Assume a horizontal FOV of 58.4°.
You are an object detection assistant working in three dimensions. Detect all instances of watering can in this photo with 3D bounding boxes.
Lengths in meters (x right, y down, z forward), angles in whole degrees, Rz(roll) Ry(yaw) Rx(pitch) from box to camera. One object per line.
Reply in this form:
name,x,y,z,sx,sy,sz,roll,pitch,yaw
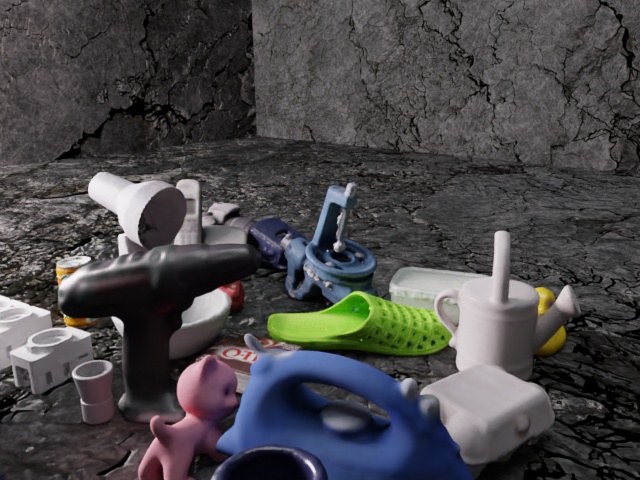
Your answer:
watering can,0.242,0.083,0.750,0.173,0.194,0.101,-1,17,-3

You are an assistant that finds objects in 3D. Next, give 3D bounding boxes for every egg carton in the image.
egg carton,0.172,0.190,0.612,0.151,0.069,0.107,-12,20,-35

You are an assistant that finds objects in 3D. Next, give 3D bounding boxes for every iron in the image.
iron,0.032,0.172,0.547,0.257,0.141,0.119,6,18,21

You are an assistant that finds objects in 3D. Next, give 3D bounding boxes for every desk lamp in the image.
desk lamp,-0.345,-0.014,1.047,0.202,0.214,0.118,9,19,28

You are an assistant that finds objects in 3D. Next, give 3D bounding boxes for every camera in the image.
camera,-0.204,-0.025,1.279,0.136,0.101,0.143,12,20,34

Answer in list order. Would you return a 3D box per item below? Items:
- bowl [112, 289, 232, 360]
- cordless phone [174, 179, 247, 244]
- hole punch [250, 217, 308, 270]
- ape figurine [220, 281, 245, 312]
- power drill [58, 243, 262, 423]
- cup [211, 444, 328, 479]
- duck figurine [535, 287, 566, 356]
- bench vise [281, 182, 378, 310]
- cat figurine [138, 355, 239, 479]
bowl,-0.209,0.125,0.825,0.167,0.075,0.167,0,17,0
cordless phone,-0.220,-0.027,1.139,0.147,0.185,0.094,0,17,0
hole punch,-0.082,0.005,1.195,0.100,0.091,0.109,9,19,27
ape figurine,-0.162,0.076,0.958,0.076,0.092,0.077,-14,21,-38
power drill,-0.178,0.103,0.665,0.229,0.208,0.075,0,17,2
cup,-0.050,0.227,0.445,0.118,0.095,0.091,-8,18,-24
duck figurine,0.324,0.111,0.844,0.077,0.086,0.105,6,18,21
bench vise,0.003,0.007,0.963,0.206,0.220,0.122,8,19,26
cat figurine,-0.127,0.174,0.585,0.067,0.118,0.128,8,19,27
